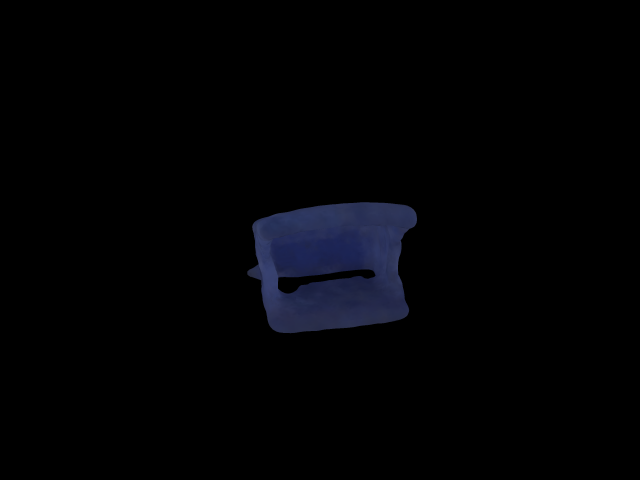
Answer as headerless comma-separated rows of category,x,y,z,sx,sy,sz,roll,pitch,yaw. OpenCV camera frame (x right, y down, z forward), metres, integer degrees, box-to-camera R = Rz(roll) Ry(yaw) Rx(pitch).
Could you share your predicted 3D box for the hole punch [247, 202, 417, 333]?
hole punch,0.004,0.001,0.400,0.109,0.091,0.101,-5,28,-10
